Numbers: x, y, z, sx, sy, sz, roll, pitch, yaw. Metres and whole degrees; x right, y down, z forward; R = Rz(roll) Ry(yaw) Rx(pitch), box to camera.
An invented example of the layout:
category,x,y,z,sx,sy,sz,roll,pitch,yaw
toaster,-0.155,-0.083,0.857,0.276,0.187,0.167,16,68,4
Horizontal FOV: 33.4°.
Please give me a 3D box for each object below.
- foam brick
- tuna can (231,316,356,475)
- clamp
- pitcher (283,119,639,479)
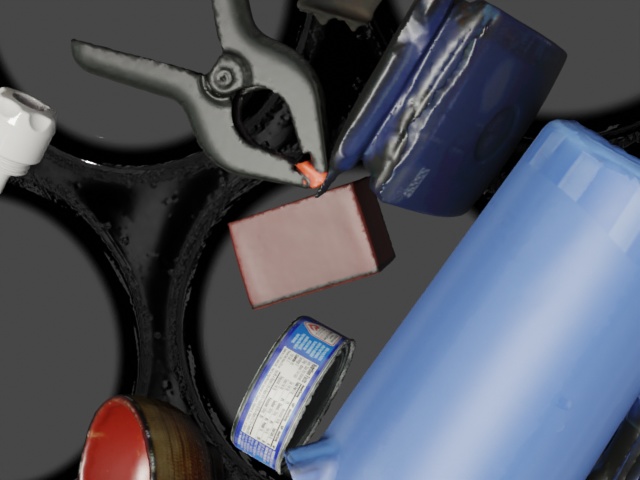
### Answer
category,x,y,z,sx,sy,sz,roll,pitch,yaw
foam brick,-0.004,0.001,0.603,0.078,0.053,0.051,-18,94,16
tuna can,-0.015,0.086,0.602,0.034,0.086,0.086,28,105,12
clamp,-0.062,-0.090,0.612,0.120,0.039,0.171,-35,85,18
pitcher,0.108,0.069,0.553,0.145,0.149,0.243,37,103,23
